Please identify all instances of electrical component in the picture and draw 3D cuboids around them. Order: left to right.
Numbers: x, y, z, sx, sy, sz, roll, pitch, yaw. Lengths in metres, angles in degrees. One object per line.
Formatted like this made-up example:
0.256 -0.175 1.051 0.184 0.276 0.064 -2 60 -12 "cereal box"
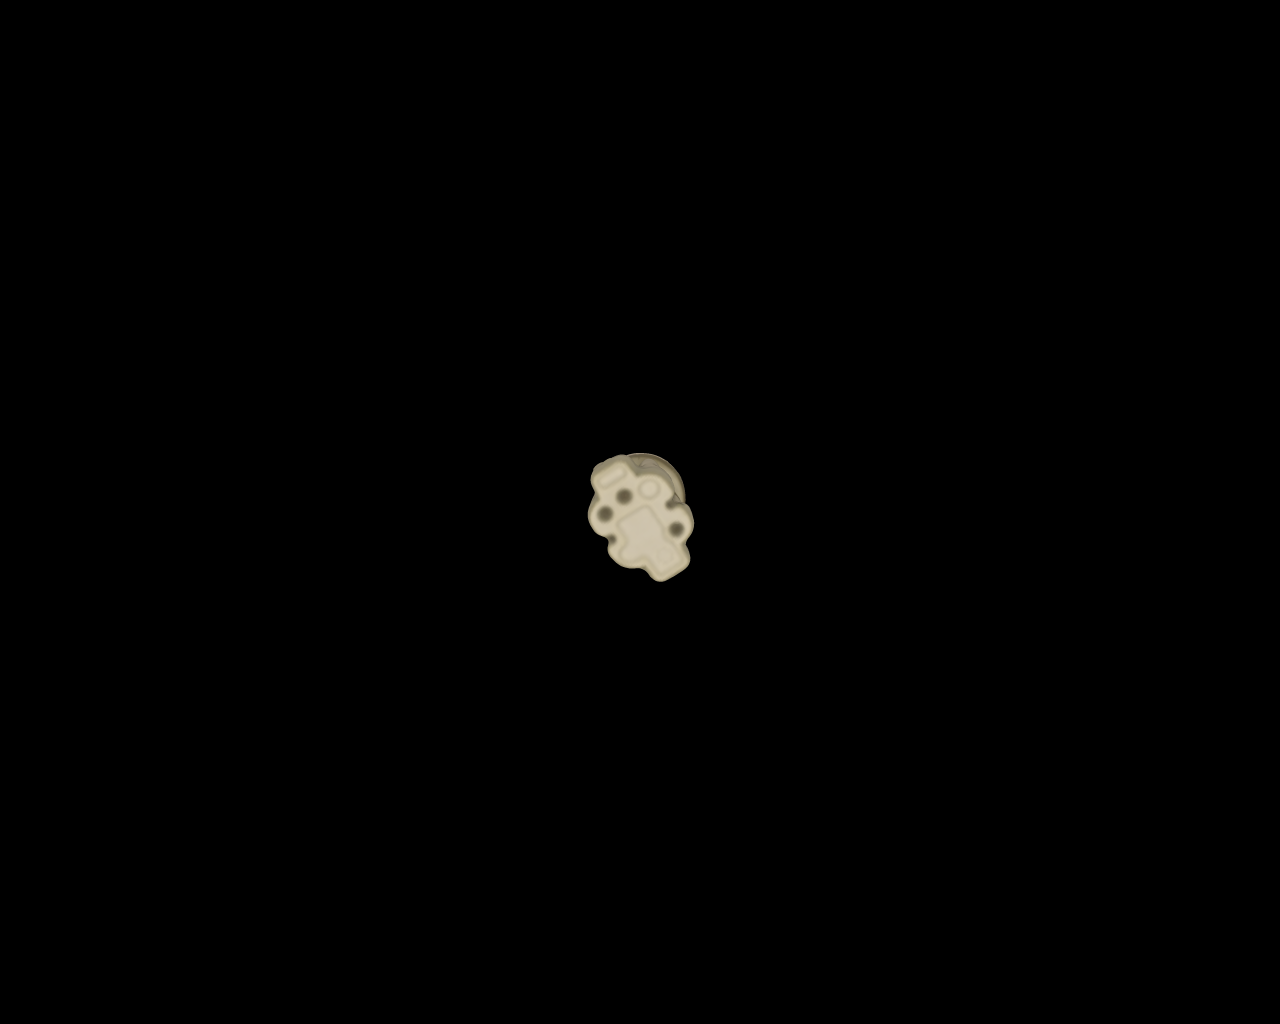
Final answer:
0.001 -0.003 0.650 0.058 0.078 0.057 -30 16 9 "electrical component"
